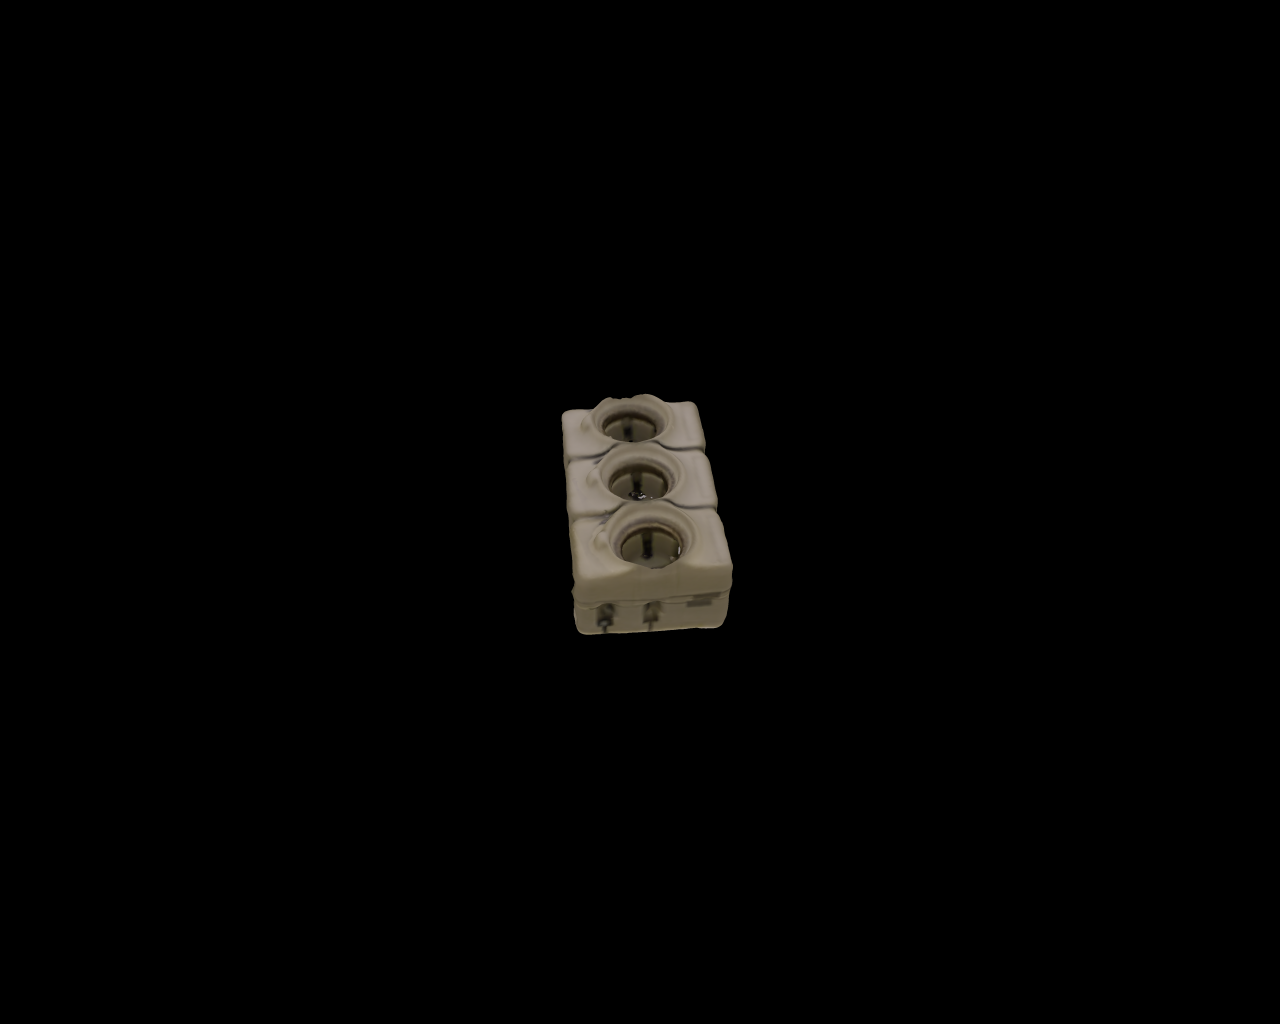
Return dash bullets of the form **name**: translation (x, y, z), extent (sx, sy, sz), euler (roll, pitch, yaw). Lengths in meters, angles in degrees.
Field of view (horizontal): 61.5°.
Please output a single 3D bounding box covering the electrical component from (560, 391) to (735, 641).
- **electrical component**: translation (0.001, -0.003, 0.650), extent (0.089, 0.061, 0.150), euler (-4, 44, -4)
